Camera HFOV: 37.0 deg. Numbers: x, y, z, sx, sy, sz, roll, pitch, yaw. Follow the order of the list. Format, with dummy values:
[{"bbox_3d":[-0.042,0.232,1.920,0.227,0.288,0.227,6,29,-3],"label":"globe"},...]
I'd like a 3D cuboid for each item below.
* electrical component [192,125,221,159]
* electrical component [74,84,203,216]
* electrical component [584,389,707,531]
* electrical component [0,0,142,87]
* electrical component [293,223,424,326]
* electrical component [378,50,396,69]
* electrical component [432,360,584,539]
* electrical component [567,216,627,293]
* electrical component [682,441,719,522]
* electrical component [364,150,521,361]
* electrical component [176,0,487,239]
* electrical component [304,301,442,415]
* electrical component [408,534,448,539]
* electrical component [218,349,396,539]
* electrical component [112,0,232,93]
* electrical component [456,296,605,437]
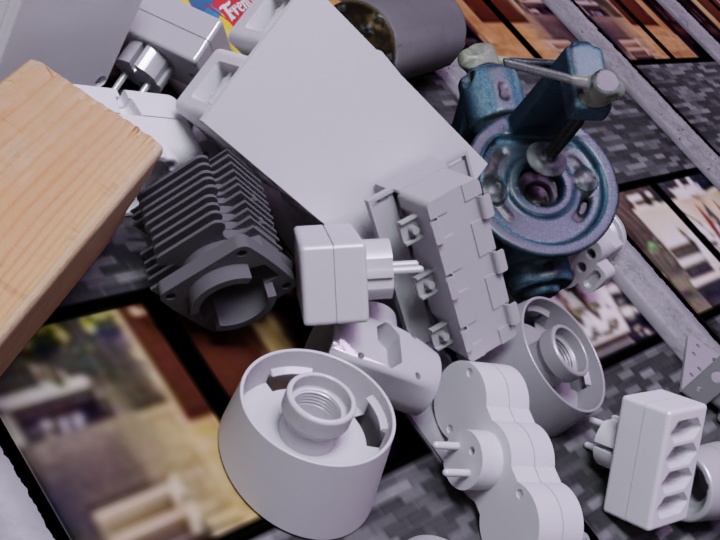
[{"bbox_3d":[-0.095,-0.097,0.753,0.043,0.043,0.081,24,38,-19],"label":"electrical component"},{"bbox_3d":[-0.150,-0.073,0.671,0.095,0.053,0.059,-1,51,-41],"label":"electrical component"},{"bbox_3d":[0.187,0.123,0.739,0.047,0.083,0.076,-2,13,-42],"label":"electrical component"},{"bbox_3d":[-0.201,-0.166,0.683,0.056,0.108,0.109,46,36,14],"label":"electrical component"},{"bbox_3d":[0.000,0.000,0.655,0.076,0.047,0.083,-4,11,-6],"label":"electrical component"},{"bbox_3d":[-0.006,-0.116,0.807,0.064,0.099,0.099,44,36,-2],"label":"electrical component"},{"bbox_3d":[0.076,0.117,0.660,0.074,0.052,0.138,8,46,-34],"label":"electrical component"},{"bbox_3d":[0.188,-0.023,0.907,0.057,0.058,0.078,-21,66,-47],"label":"electrical component"},{"bbox_3d":[0.245,0.152,0.768,0.047,0.055,0.055,1,50,-36],"label":"electrical component"},{"bbox_3d":[0.059,-0.006,0.706,0.079,0.121,0.063,-28,28,-20],"label":"electrical component"},{"bbox_3d":[-0.017,-0.088,0.710,0.186,0.105,0.060,40,-6,-34],"label":"electrical component"},{"bbox_3d":[0.006,0.047,0.684,0.077,0.043,0.079,21,38,-22],"label":"electrical component"},{"bbox_3d":[0.030,0.174,0.554,0.078,0.058,0.057,43,39,6],"label":"electrical component"},{"bbox_3d":[-0.029,0.094,0.605,0.099,0.064,0.099,15,35,-10],"label":"electrical component"},{"bbox_3d":[-0.147,-0.150,0.758,0.083,0.047,0.075,27,74,12],"label":"electrical component"},{"bbox_3d":[0.125,0.069,0.766,0.099,0.064,0.099,30,42,-31],"label":"electrical component"}]
